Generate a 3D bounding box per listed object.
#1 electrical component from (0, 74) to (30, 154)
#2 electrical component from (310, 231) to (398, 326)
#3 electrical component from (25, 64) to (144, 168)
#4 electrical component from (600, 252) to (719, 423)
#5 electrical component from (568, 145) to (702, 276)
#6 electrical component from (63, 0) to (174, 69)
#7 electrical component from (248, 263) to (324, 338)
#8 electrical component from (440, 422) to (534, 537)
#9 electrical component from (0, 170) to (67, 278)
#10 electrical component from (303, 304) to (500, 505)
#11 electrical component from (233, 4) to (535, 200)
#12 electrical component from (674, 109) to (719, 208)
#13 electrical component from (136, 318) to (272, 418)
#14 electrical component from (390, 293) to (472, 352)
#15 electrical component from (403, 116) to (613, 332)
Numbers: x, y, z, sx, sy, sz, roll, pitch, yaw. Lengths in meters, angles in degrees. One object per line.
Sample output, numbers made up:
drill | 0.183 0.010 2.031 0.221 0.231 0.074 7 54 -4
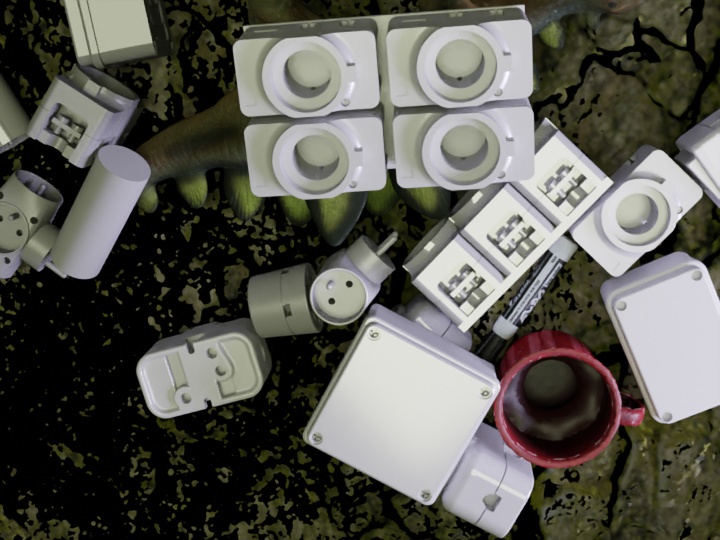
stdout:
electrical component | -0.292 -0.133 0.833 0.043 0.043 0.081 -29 98 10
electrical component | 0.000 0.000 0.821 0.043 0.077 0.079 45 101 -5
electrical component | -0.202 -0.117 0.806 0.050 0.089 0.055 33 102 -3
electrical component | 0.240 0.052 0.823 0.078 0.057 0.113 -23 99 9
electrical component | 0.205 -0.045 0.807 0.050 0.055 0.089 43 101 -5
electrical component | -0.183 -0.208 0.792 0.057 0.078 0.113 -10 101 3
electrical component | -0.058 0.025 0.843 0.047 0.055 0.055 -10 101 10
electrical component | 0.094 0.158 0.837 0.059 0.095 0.053 28 102 -1
electrical component | -0.260 -0.025 0.852 0.079 0.044 0.077 37 102 -3
electrical component | 0.030 0.098 0.793 0.109 0.056 0.108 28 102 -2
electrical component | 0.018 -0.109 0.705 0.186 0.060 0.105 -3 113 5
electrical component | 0.283 -0.068 0.793 0.061 0.061 0.096 -36 97 11
electrical component | -0.122 0.076 0.855 0.095 0.059 0.053 -15 100 7
electrical component | 0.034 0.067 0.844 0.059 0.053 0.095 43 101 -5
electrical component | 0.106 -0.037 0.799 0.062 0.089 0.150 43 102 -5
